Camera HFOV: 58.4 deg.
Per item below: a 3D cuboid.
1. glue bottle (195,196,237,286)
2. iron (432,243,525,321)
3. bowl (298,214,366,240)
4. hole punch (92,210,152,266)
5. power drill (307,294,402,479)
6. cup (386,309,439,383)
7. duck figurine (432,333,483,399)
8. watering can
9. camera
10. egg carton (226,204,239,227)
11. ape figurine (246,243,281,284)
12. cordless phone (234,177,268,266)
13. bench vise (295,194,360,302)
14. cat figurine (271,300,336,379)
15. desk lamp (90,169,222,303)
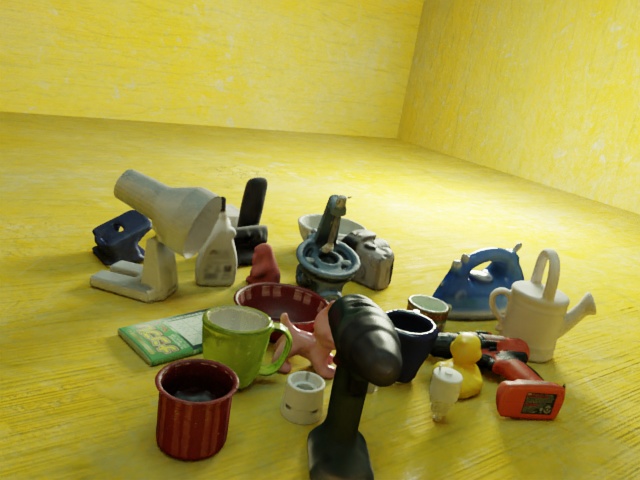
[{"bbox_3d":[-0.189,0.002,1.074,0.078,0.173,0.037,2,19,-21],"label":"glue bottle"},{"bbox_3d":[0.319,0.077,1.161,0.259,0.141,0.118,-4,22,-35],"label":"iron"},{"bbox_3d":[0.024,-0.004,1.364,0.167,0.075,0.167,9,18,-3],"label":"bowl"},{"bbox_3d":[-0.391,-0.007,1.131,0.101,0.091,0.108,-7,24,-41],"label":"hole punch"},{"bbox_3d":[0.039,0.165,0.636,0.075,0.208,0.229,7,18,-7],"label":"power drill"},{"bbox_3d":[0.130,0.162,0.879,0.091,0.095,0.118,15,19,15],"label":"cup"},{"bbox_3d":[0.215,0.184,0.870,0.077,0.086,0.105,20,21,30],"label":"duck figurine"},{"bbox_3d":[0.394,0.109,1.016,0.173,0.194,0.100,4,19,-16],"label":"watering can"},{"bbox_3d":[0.112,0.031,1.261,0.142,0.101,0.137,23,22,36],"label":"camera"},{"bbox_3d":[-0.229,-0.038,1.346,0.107,0.069,0.149,-3,22,-34],"label":"egg carton"},{"bbox_3d":[-0.111,0.049,1.104,0.076,0.092,0.078,16,19,20],"label":"ape figurine"},{"bbox_3d":[-0.175,-0.043,1.201,0.093,0.185,0.148,24,23,38],"label":"cordless phone"},{"bbox_3d":[0.000,0.004,1.090,0.122,0.220,0.206,-2,21,-31],"label":"bench vise"},{"bbox_3d":[-0.002,0.137,0.849,0.128,0.118,0.067,8,18,-6],"label":"cat figurine"},{"bbox_3d":[-0.281,-0.006,0.985,0.203,0.213,0.118,13,18,11],"label":"desk lamp"}]
